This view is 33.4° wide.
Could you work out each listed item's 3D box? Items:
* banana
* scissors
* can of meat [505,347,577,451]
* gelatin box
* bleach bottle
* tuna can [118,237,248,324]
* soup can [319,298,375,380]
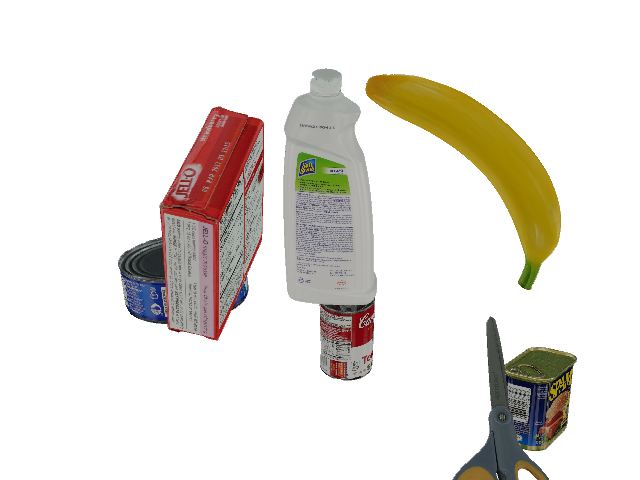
[{"bbox_3d":[0.116,-0.057,0.781,0.070,0.198,0.037,-38,-1,11],"label":"banana"},{"bbox_3d":[0.130,0.156,0.864,0.096,0.202,0.016,-10,-33,-12],"label":"scissors"},{"bbox_3d":[0.236,0.172,1.162,0.058,0.084,0.101,11,16,31],"label":"can of meat"},{"bbox_3d":[-0.052,-0.008,0.519,0.030,0.073,0.089,13,-43,8],"label":"gelatin box"},{"bbox_3d":[0.013,-0.055,1.111,0.102,0.251,0.068,2,29,2],"label":"bleach bottle"},{"bbox_3d":[-0.092,0.025,0.722,0.086,0.034,0.086,-4,20,1],"label":"tuna can"},{"bbox_3d":[0.032,0.112,1.308,0.068,0.102,0.068,0,29,0],"label":"soup can"}]
